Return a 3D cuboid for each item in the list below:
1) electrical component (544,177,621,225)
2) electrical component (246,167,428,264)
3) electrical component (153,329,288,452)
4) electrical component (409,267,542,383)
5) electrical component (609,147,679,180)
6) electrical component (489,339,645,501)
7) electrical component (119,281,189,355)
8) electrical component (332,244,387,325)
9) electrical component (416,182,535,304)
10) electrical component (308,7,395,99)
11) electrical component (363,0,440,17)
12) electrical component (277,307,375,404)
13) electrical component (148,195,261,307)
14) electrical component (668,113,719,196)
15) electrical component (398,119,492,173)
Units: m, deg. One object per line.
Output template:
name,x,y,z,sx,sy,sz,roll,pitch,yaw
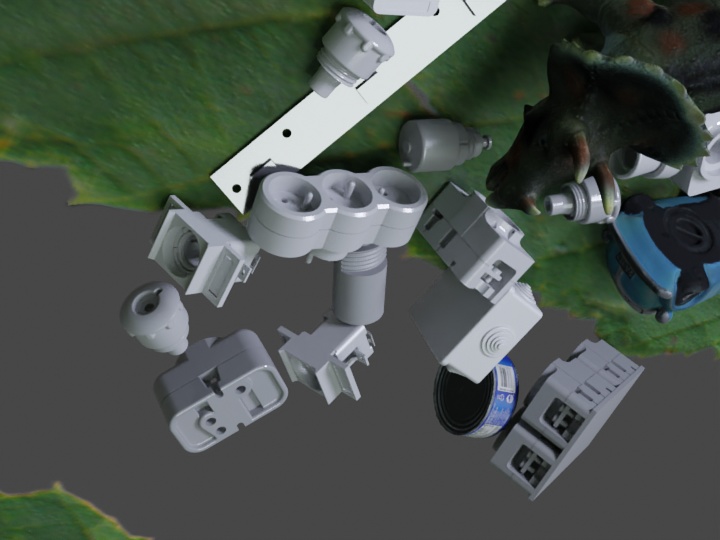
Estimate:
electrical component,0.192,-0.060,0.937,0.062,0.048,0.048,-10,130,-14
electrical component,-0.021,-0.032,0.806,0.138,0.052,0.073,-6,139,-31
electrical component,-0.115,0.094,0.870,0.095,0.059,0.053,-30,135,-6
electrical component,0.099,0.037,0.923,0.048,0.099,0.099,35,103,-30
electrical component,0.249,-0.101,0.935,0.055,0.045,0.045,-3,126,-29
electrical component,0.199,0.136,1.035,0.105,0.060,0.186,-60,161,21
electrical component,-0.151,0.042,0.820,0.048,0.048,0.062,-31,141,-5
electrical component,0.000,0.000,0.873,0.043,0.043,0.081,-13,130,-21
electrical component,0.095,-0.026,0.874,0.055,0.089,0.050,-48,133,12
electrical component,-0.010,-0.148,0.749,0.048,0.048,0.062,26,116,-41
electrical component,0.031,-0.217,0.707,0.050,0.055,0.089,-4,127,-27
electrical component,-0.026,0.069,0.897,0.064,0.081,0.042,-43,139,-25
electrical component,-0.110,-0.015,0.780,0.064,0.081,0.042,-7,132,-55
electrical component,0.305,-0.116,0.948,0.050,0.055,0.089,-16,131,-19
electrical component,0.067,-0.097,0.835,0.078,0.040,0.040,-6,128,-26
